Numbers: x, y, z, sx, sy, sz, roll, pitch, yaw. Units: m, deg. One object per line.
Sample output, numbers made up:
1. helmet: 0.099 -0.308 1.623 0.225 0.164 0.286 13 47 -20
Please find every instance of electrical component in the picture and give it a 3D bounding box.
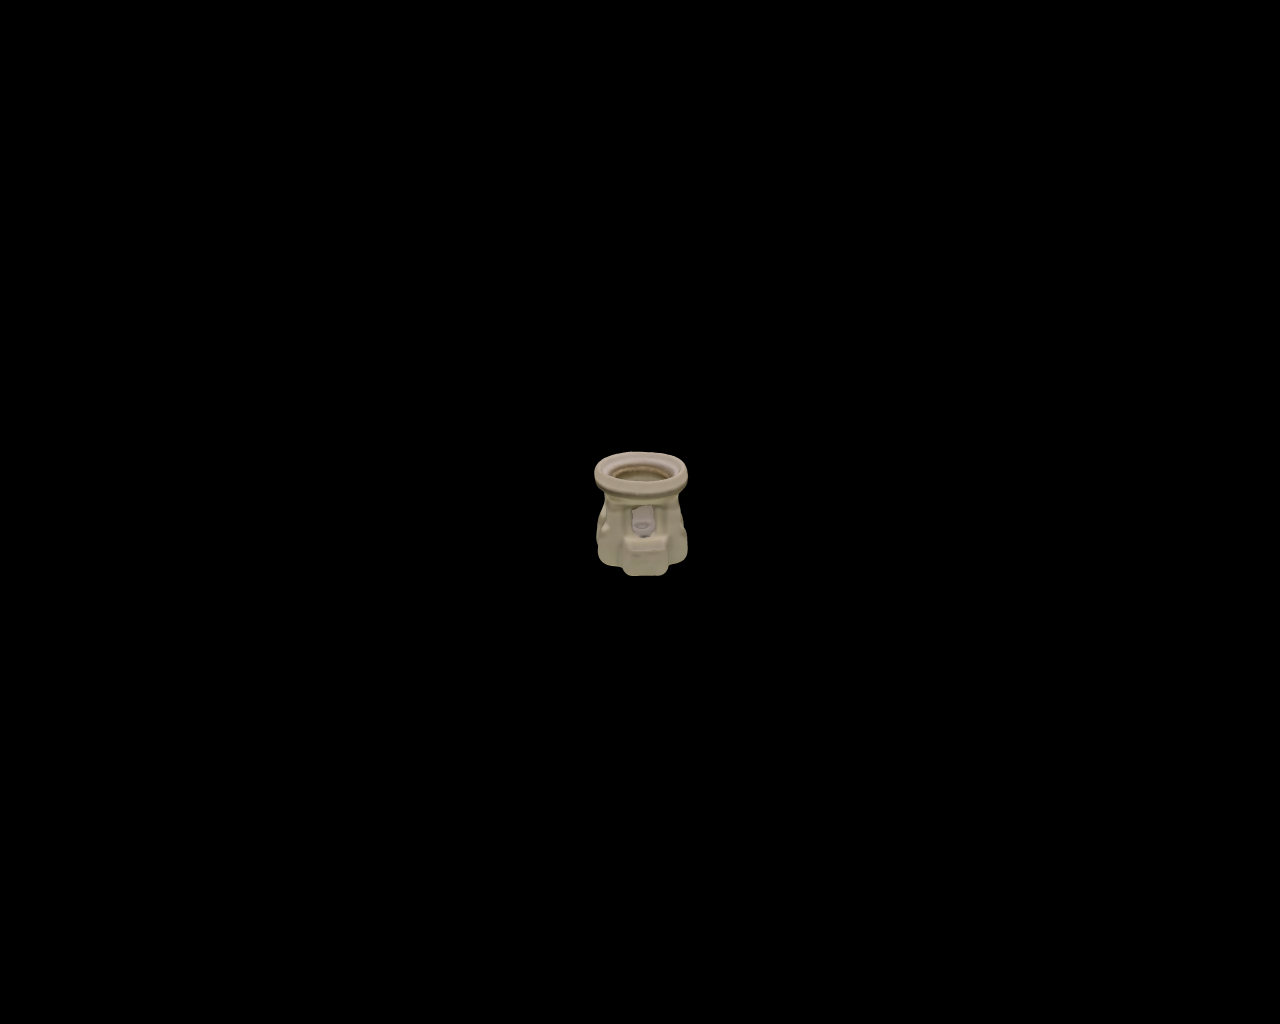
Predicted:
1. electrical component: 0.001 -0.003 0.650 0.058 0.056 0.078 -1 24 -3
